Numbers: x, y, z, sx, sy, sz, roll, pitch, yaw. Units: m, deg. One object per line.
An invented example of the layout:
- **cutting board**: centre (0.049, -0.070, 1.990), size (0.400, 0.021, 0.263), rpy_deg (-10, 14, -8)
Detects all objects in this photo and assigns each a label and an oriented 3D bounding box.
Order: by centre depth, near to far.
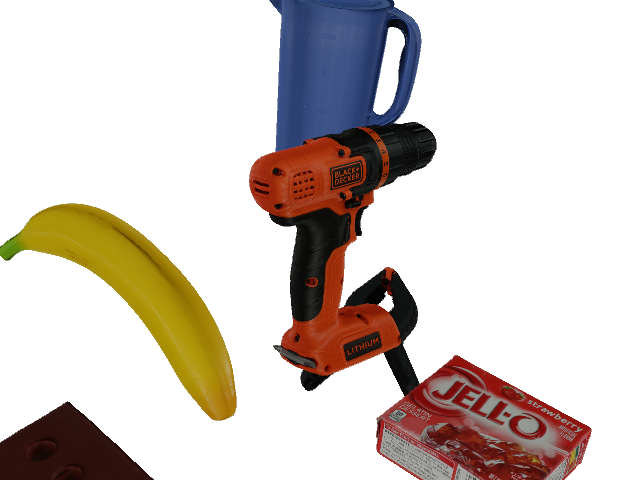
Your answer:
- **foam brick**: centre (-0.110, 0.123, 0.483), size (0.052, 0.051, 0.078), rpy_deg (-31, 45, -32)
- **gelatin box**: centre (0.085, 0.105, 0.566), size (0.089, 0.030, 0.073), rpy_deg (28, 40, 31)
- **banana**: centre (-0.118, 0.031, 0.667), size (0.198, 0.070, 0.037), rpy_deg (35, 32, 20)
- **power drill**: centre (0.025, 0.002, 0.865), size (0.184, 0.188, 0.057), rpy_deg (-17, 22, -37)
- **clamp**: centre (0.064, 0.099, 1.097), size (0.120, 0.171, 0.039), rpy_deg (16, -39, 17)
- **pitcher**: centre (0.018, -0.181, 1.288), size (0.144, 0.243, 0.149), rpy_deg (-7, 29, -26)
